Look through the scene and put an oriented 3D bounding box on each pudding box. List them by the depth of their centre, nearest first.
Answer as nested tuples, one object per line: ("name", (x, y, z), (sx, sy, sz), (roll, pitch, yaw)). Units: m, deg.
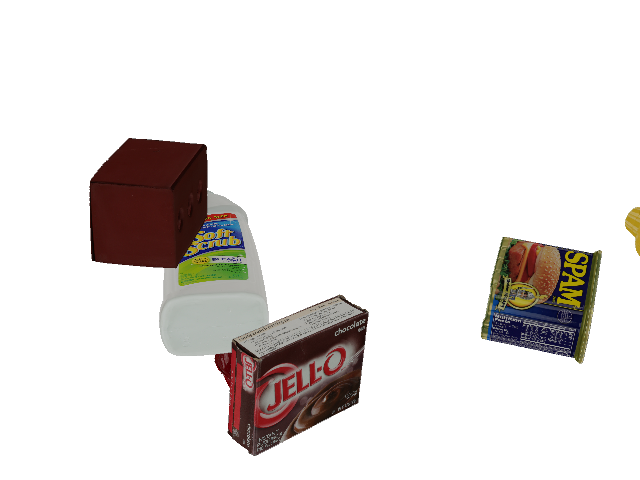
("pudding box", (-0.017, 0.101, 0.818), (0.113, 0.090, 0.039), (-22, 40, -39))

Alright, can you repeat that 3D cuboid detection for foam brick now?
("foam brick", (-0.102, -0.024, 0.644), (0.051, 0.053, 0.078), (6, 26, 7))

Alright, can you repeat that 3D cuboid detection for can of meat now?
("can of meat", (0.184, 0.046, 0.888), (0.084, 0.057, 0.102), (11, 42, 13))

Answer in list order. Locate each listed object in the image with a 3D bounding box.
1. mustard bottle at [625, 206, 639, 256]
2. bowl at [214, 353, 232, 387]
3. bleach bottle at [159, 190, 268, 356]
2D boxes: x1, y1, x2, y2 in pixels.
("mustard bottle", (0.260, 0.024, 0.647), (0.096, 0.058, 0.192), (-22, 34, -23))
("bowl", (-0.051, 0.170, 1.323), (0.162, 0.055, 0.162), (3, 23, -2))
("bleach bottle", (-0.114, 0.017, 1.064), (0.102, 0.068, 0.251), (-4, 29, -9))
